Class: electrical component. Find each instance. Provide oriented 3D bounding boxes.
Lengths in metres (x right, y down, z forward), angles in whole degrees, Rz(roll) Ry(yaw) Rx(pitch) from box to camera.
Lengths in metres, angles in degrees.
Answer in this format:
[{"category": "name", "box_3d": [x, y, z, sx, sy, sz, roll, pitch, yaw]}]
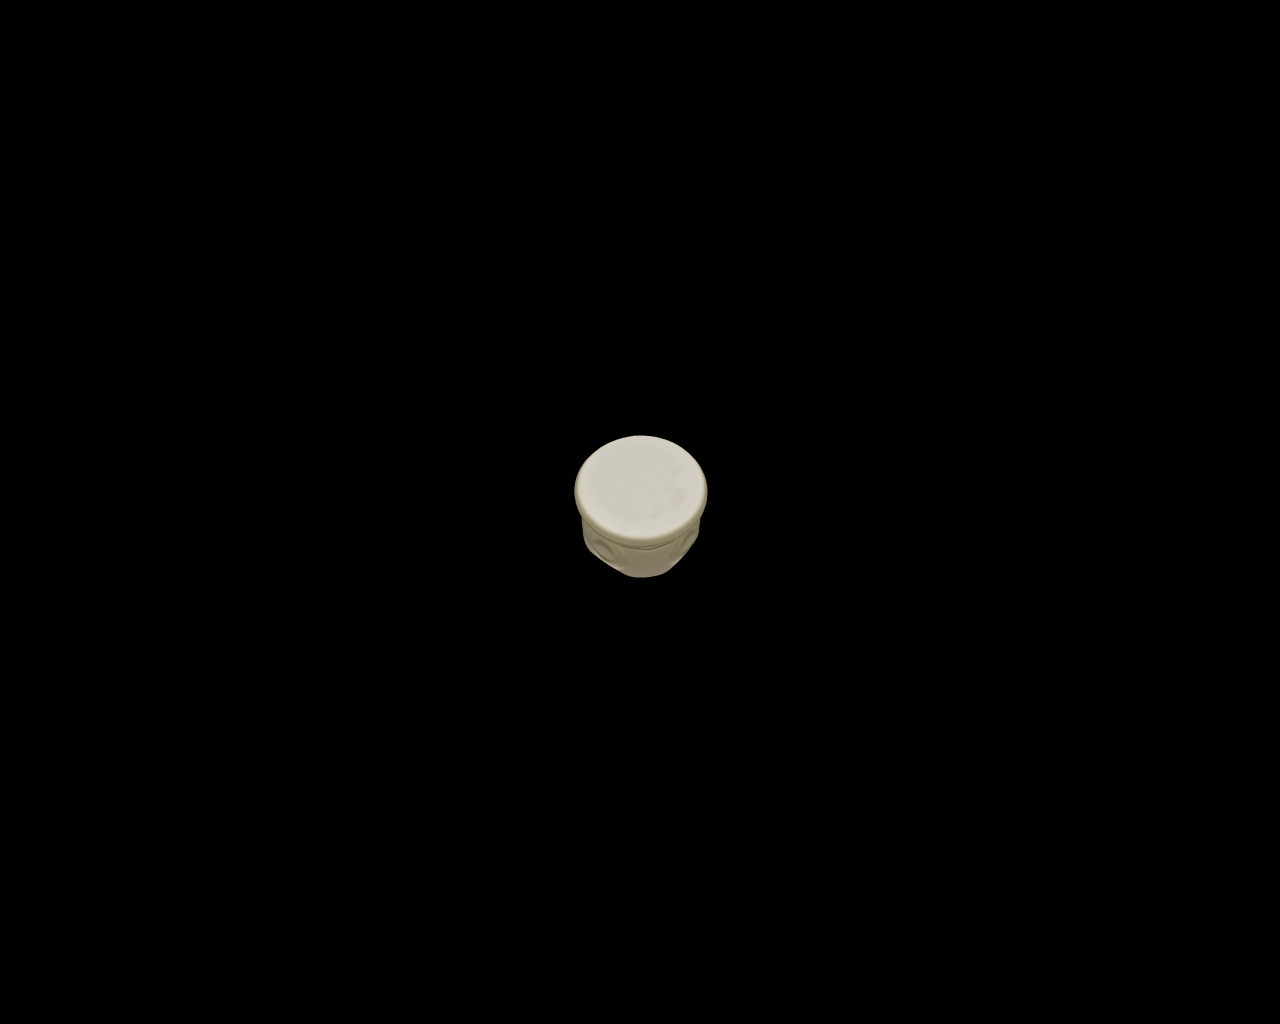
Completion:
[{"category": "electrical component", "box_3d": [0.001, -0.003, 0.650, 0.080, 0.080, 0.050, 0, -35, 0]}]
